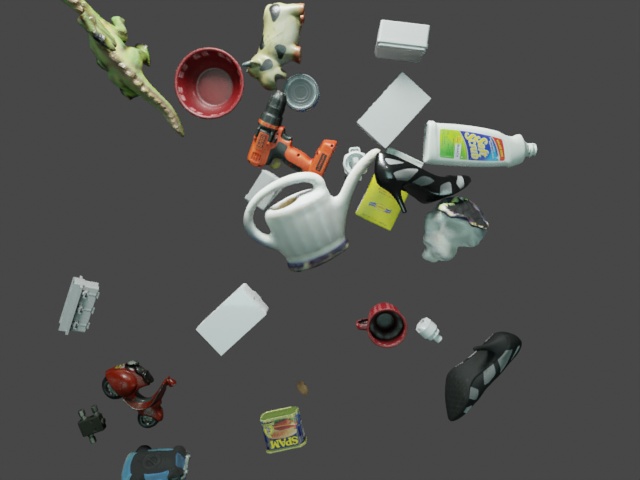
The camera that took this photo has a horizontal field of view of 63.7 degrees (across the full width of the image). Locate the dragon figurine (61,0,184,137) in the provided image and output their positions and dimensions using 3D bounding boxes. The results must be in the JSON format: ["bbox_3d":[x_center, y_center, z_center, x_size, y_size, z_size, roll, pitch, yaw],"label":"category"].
[{"bbox_3d":[-0.446,-0.402,1.115,0.122,0.243,0.410,-41,91,2],"label":"dragon figurine"}]

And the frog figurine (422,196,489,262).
[{"bbox_3d":[0.305,-0.017,1.197,0.137,0.126,0.155,13,133,-7],"label":"frog figurine"}]

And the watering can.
[{"bbox_3d":[0.004,-0.059,1.168,0.347,0.106,0.221,-22,112,5],"label":"watering can"}]
